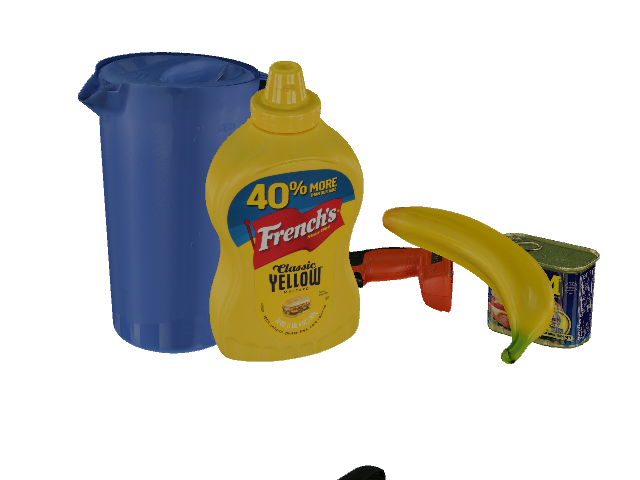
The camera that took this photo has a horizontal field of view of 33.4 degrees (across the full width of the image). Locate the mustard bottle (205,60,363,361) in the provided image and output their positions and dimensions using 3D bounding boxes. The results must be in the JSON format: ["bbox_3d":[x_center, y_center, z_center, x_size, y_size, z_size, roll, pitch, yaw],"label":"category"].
[{"bbox_3d":[-0.022,-0.018,0.654,0.096,0.192,0.058,-8,33,-14],"label":"mustard bottle"}]

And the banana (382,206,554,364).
[{"bbox_3d":[0.118,0.017,0.795,0.069,0.037,0.198,-11,33,-20],"label":"banana"}]

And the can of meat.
[{"bbox_3d":[0.204,0.047,0.995,0.102,0.084,0.057,15,26,37],"label":"can of meat"}]

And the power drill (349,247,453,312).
[{"bbox_3d":[0.054,0.044,1.206,0.188,0.057,0.184,0,29,10],"label":"power drill"}]

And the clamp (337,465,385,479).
[{"bbox_3d":[-0.043,0.201,0.657,0.210,0.036,0.164,-3,28,2],"label":"clamp"}]

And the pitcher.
[{"bbox_3d":[-0.113,-0.034,0.908,0.149,0.243,0.145,7,22,9],"label":"pitcher"}]
